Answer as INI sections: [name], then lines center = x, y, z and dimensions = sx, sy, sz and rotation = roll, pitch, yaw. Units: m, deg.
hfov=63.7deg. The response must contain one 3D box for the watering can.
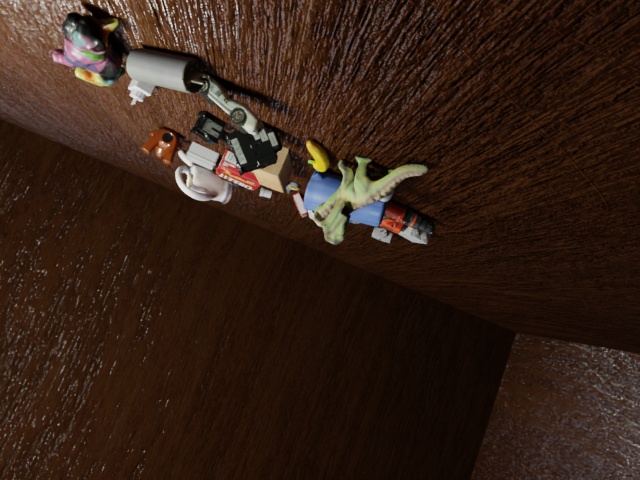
[watering can]
center = -0.456, -0.247, 2.019
dimensions = 0.223, 0.102, 0.355
rotation = 17, -151, -27

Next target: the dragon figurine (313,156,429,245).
[dragon figurine]
center = 0.097, -0.091, 1.317
dimensions = 0.121, 0.245, 0.411
rotation = 32, 170, -24

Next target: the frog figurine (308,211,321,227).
[frog figurine]
center = 0.006, -0.099, 1.958
dimensions = 0.159, 0.123, 0.137
rotation = -2, 177, 42
